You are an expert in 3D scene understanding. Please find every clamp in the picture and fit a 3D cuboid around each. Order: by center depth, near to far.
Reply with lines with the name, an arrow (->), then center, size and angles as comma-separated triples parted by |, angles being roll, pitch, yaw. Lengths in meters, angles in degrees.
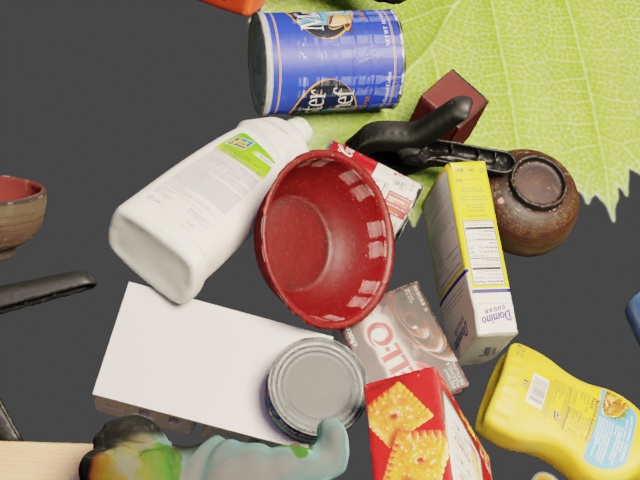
clamp -> -0.311, 0.065, 0.936 | 0.210, 0.036, 0.164 | 27, 72, 4
clamp -> 0.104, -0.089, 1.049 | 0.120, 0.172, 0.039 | 41, 56, -37

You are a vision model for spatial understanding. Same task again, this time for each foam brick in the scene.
foam brick -> 0.128, -0.124, 1.088 | 0.051, 0.078, 0.053 | 42, 64, 11

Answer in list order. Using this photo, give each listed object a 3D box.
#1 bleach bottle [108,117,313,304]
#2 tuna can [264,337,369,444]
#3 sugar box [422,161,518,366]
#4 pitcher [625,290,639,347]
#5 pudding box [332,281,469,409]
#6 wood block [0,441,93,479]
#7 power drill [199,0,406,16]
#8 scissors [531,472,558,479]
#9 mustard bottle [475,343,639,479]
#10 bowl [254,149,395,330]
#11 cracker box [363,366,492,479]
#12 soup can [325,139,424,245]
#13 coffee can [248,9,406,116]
bleach bottle -> -0.079, -0.047, 0.994 | 0.102, 0.068, 0.250 | 37, 45, 11
tuna can -> -0.004, 0.127, 0.901 | 0.086, 0.034, 0.086 | 4, 65, -9
sugar box -> 0.141, 0.023, 1.013 | 0.048, 0.093, 0.176 | -4, 67, -12
pitcher -> 0.391, 0.145, 0.995 | 0.145, 0.149, 0.243 | -21, 67, -3
pudding box -> 0.072, 0.107, 0.991 | 0.090, 0.039, 0.113 | -20, 70, -18
wood block -> -0.231, 0.215, 0.855 | 0.206, 0.090, 0.091 | 3, 65, -9
power drill -> -0.022, -0.266, 1.073 | 0.187, 0.057, 0.185 | -17, 32, -41
scissors -> 0.243, 0.290, 0.925 | 0.096, 0.016, 0.202 | -5, 51, -22
mustard bottle -> 0.244, 0.177, 0.980 | 0.191, 0.058, 0.096 | 26, 53, 2
bowl -> -0.006, 0.001, 0.966 | 0.161, 0.055, 0.162 | 5, 82, -41
cracker box -> 0.097, 0.234, 0.839 | 0.072, 0.164, 0.213 | -16, 48, 15
soup can -> 0.041, -0.046, 1.040 | 0.102, 0.069, 0.068 | 27, 63, 2
coffee can -> 0.005, -0.180, 1.075 | 0.140, 0.103, 0.103 | -4, 66, -13
